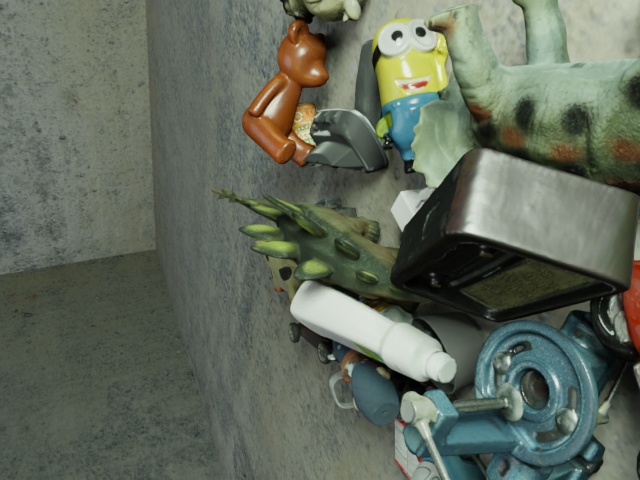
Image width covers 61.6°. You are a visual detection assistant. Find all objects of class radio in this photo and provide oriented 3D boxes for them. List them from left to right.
[{"bbox_3d":[0.148,0.010,0.470,0.229,0.131,0.073,109,180,-73],"label":"radio"}]

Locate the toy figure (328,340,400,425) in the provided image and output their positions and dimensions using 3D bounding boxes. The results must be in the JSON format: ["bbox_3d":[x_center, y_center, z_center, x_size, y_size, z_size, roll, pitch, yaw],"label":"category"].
[{"bbox_3d":[0.059,0.187,0.747,0.057,0.064,0.155,63,177,-34],"label":"toy figure"}]

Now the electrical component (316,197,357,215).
[{"bbox_3d":[0.021,-0.003,0.914,0.115,0.058,0.134,-18,83,64],"label":"electrical component"}]

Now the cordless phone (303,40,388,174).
[{"bbox_3d":[0.043,-0.194,0.787,0.147,0.089,0.184,-155,69,-63],"label":"cordless phone"}]

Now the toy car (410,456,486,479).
[{"bbox_3d":[0.164,0.334,0.677,0.162,0.103,0.109,68,153,20],"label":"toy car"}]

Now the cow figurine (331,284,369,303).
[{"bbox_3d":[0.030,0.105,0.925,0.167,0.068,0.098,18,111,60],"label":"cow figurine"}]

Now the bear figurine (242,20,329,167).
[{"bbox_3d":[-0.034,-0.230,0.853,0.132,0.120,0.196,41,105,14],"label":"bear figurine"}]

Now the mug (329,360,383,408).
[{"bbox_3d":[0.073,0.231,0.841,0.081,0.109,0.107,15,126,65],"label":"mug"}]

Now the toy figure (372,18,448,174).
[{"bbox_3d":[0.104,-0.170,0.635,0.089,0.082,0.180,-1,101,64],"label":"toy figure"}]

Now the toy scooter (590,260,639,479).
[{"bbox_3d":[0.273,0.092,0.363,0.135,0.075,0.184,-27,65,47],"label":"toy scooter"}]

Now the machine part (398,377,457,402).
[{"bbox_3d":[0.144,0.214,0.675,0.084,0.039,0.139,51,165,-3],"label":"machine part"}]

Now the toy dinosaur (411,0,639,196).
[{"bbox_3d":[0.207,-0.097,0.401,0.405,0.131,0.192,24,138,53],"label":"toy dinosaur"}]

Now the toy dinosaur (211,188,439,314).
[{"bbox_3d":[-0.002,-0.002,0.754,0.472,0.198,0.105,23,93,52],"label":"toy dinosaur"}]

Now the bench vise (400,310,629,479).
[{"bbox_3d":[0.160,0.159,0.470,0.223,0.240,0.129,-65,36,29],"label":"bench vise"}]

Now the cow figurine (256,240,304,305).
[{"bbox_3d":[-0.071,0.045,1.108,0.195,0.085,0.127,-149,47,-63],"label":"cow figurine"}]

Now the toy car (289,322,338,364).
[{"bbox_3d":[0.012,0.183,0.969,0.202,0.089,0.053,9,104,64],"label":"toy car"}]

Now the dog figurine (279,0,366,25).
[{"bbox_3d":[0.002,-0.356,0.791,0.190,0.121,0.172,121,138,-76],"label":"dog figurine"}]

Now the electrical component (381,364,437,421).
[{"bbox_3d":[0.121,0.212,0.771,0.045,0.078,0.102,-91,14,-54],"label":"electrical component"}]
